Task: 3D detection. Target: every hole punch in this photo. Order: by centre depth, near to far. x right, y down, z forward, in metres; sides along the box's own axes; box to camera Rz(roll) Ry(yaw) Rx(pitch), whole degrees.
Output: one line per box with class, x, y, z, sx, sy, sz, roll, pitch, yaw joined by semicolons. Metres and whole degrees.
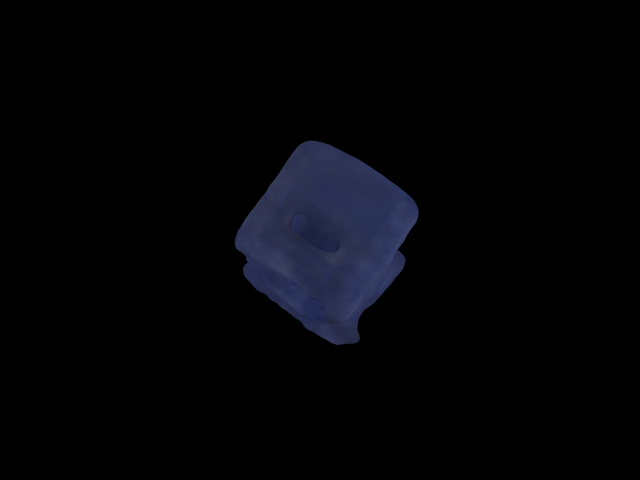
hole punch;0.004;0.001;0.400;0.108;0.091;0.101;33;62;21
